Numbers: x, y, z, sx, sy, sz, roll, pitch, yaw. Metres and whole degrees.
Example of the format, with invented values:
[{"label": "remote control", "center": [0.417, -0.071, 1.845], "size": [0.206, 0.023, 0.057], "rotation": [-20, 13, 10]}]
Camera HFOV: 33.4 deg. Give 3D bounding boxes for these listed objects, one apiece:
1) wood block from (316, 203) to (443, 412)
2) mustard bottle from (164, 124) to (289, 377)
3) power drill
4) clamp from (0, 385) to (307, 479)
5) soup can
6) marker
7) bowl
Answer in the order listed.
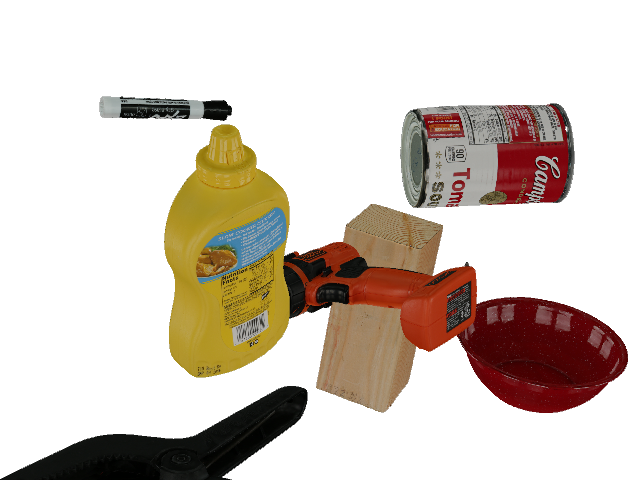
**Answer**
[{"label": "wood block", "center": [0.067, 0.076, 1.214], "size": [0.090, 0.206, 0.090], "rotation": [18, 24, 18]}, {"label": "mustard bottle", "center": [-0.065, 0.004, 0.758], "size": [0.096, 0.192, 0.058], "rotation": [-26, 46, -31]}, {"label": "power drill", "center": [0.032, 0.050, 0.960], "size": [0.188, 0.057, 0.184], "rotation": [10, 22, 33]}, {"label": "clamp", "center": [-0.074, 0.129, 0.584], "size": [0.209, 0.036, 0.165], "rotation": [0, 20, -14]}, {"label": "soup can", "center": [0.111, -0.057, 0.720], "size": [0.102, 0.068, 0.068], "rotation": [-3, 0, -8]}, {"label": "marker", "center": [-0.138, -0.119, 0.964], "size": [0.120, 0.020, 0.020], "rotation": [-2, 1, -25]}, {"label": "bowl", "center": [0.208, 0.117, 1.023], "size": [0.162, 0.055, 0.162], "rotation": [4, 27, -2]}]
